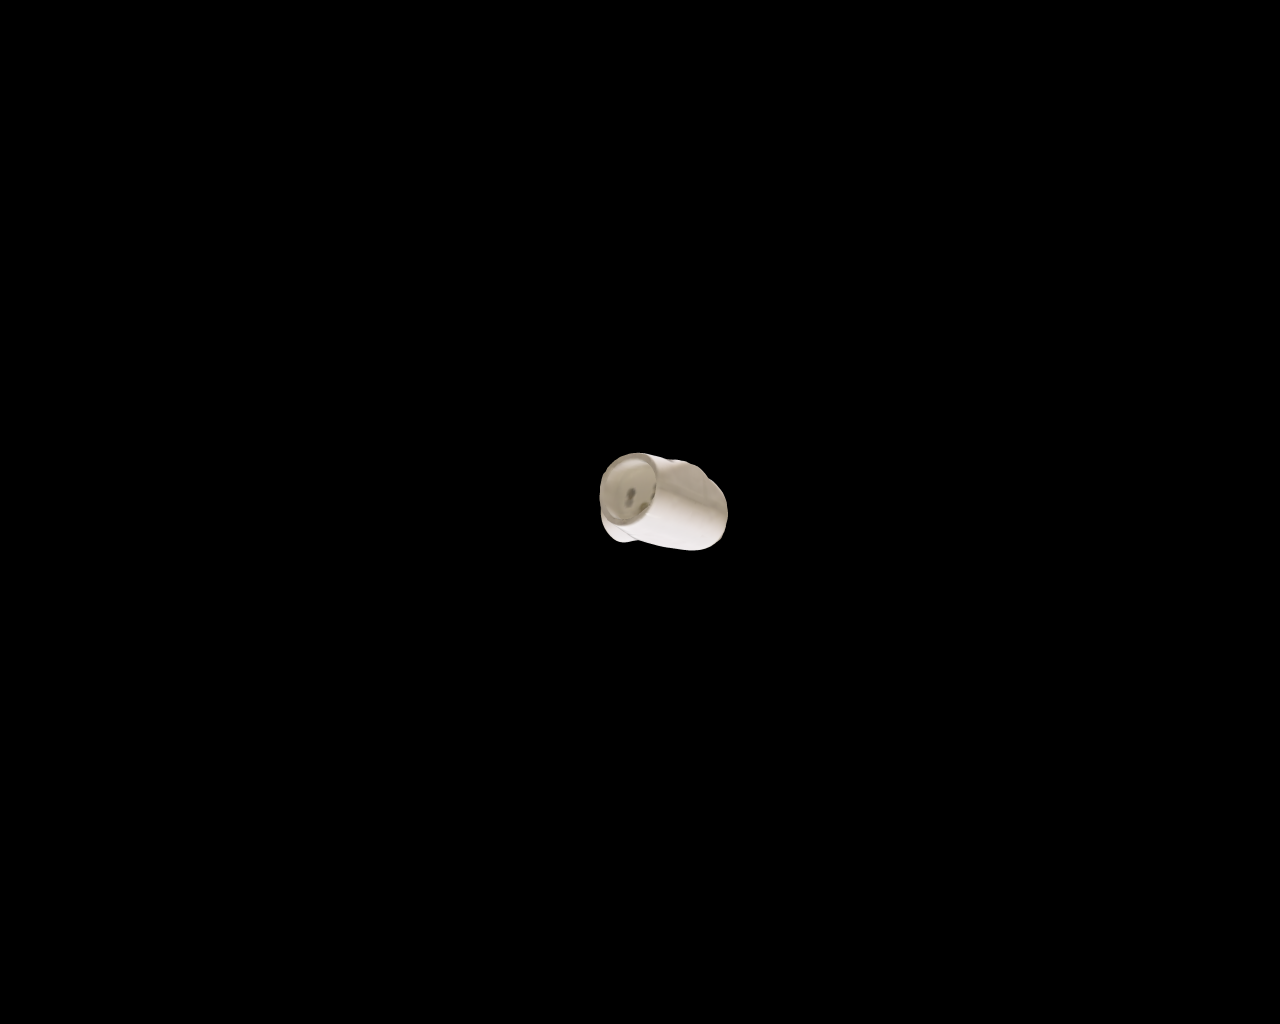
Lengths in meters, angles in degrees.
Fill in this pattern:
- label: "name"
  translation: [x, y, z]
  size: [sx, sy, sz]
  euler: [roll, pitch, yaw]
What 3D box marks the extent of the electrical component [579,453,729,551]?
- label: "electrical component"
  translation: [0.001, -0.003, 0.650]
  size: [0.079, 0.044, 0.077]
  euler: [-11, -19, 34]
